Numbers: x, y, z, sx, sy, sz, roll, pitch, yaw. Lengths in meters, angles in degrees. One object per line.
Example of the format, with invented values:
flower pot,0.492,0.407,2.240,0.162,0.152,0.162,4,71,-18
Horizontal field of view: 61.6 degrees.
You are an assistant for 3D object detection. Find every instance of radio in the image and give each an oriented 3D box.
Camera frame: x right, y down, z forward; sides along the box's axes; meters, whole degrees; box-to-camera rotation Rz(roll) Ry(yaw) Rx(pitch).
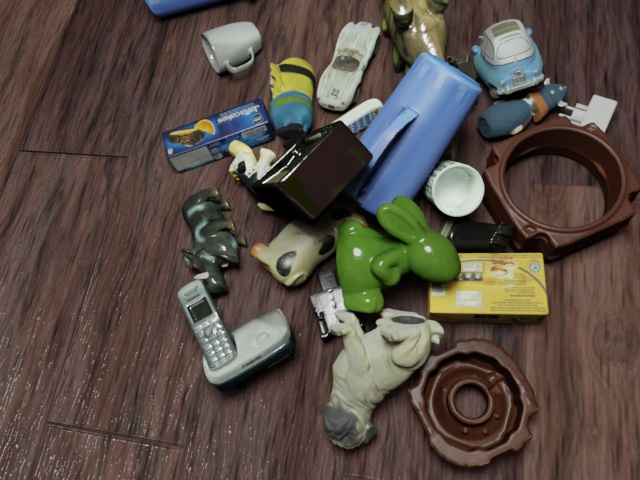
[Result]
radio,-0.020,-0.100,0.796,0.131,0.230,0.073,-46,106,-7

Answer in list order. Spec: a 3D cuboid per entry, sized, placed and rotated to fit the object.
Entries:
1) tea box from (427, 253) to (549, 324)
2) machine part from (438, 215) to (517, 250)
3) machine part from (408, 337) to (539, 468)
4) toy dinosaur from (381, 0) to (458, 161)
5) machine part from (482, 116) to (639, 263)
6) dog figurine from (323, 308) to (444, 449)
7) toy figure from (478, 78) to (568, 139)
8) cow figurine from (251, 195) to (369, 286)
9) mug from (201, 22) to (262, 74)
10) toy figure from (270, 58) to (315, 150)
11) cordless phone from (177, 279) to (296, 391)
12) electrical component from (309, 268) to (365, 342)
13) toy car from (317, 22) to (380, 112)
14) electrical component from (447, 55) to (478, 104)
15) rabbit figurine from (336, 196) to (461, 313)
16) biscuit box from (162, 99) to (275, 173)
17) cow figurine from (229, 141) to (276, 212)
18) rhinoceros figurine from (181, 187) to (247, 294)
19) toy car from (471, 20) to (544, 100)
tea box,0.251,0.074,0.820,0.170,0.068,0.098,2,70,9
machine part,0.235,-0.008,0.839,0.139,0.039,0.084,0,56,55
machine part,0.217,0.232,0.772,0.179,0.056,0.179,-4,67,8
toy dinosaur,0.170,-0.367,0.935,0.105,0.198,0.471,-11,67,5
machine part,0.373,-0.082,0.851,0.201,0.087,0.201,-23,68,0
dog figurine,0.089,0.204,0.771,0.173,0.121,0.190,0,98,18
toy figure,0.349,-0.225,0.925,0.154,0.058,0.064,-24,104,-4
cow figurine,-0.002,-0.003,0.886,0.195,0.085,0.127,-45,62,-11
mug,-0.166,-0.382,1.066,0.107,0.080,0.110,-30,61,-13
toy figure,-0.048,-0.255,0.996,0.089,0.082,0.180,0,60,-12
cordless phone,-0.133,0.128,0.845,0.147,0.088,0.184,-31,73,-2
electrical component,0.023,0.098,0.862,0.075,0.047,0.119,-14,69,3
toy car,0.055,-0.333,1.019,0.074,0.056,0.201,17,73,16
electrical component,0.253,-0.282,0.953,0.045,0.078,0.102,-8,73,15
rabbit figurine,0.119,0.016,0.788,0.170,0.121,0.159,-4,103,23
biscuit box,-0.188,-0.194,1.006,0.203,0.059,0.063,-19,67,2
cow figurine,-0.106,-0.110,0.958,0.167,0.068,0.098,28,82,20
rhinoceros figurine,-0.189,0.000,0.923,0.112,0.073,0.190,-20,67,0
toy car,0.319,-0.318,0.921,0.109,0.102,0.162,-14,38,15
